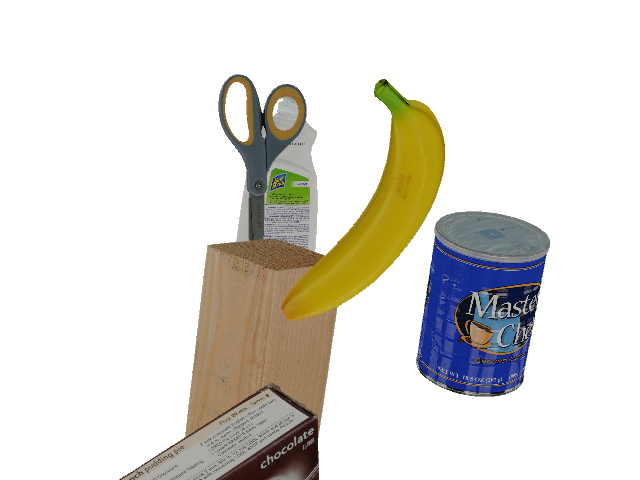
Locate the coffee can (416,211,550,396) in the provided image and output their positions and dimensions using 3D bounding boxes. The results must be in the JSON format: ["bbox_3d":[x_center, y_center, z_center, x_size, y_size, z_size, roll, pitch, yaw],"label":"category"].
[{"bbox_3d":[0.147,0.056,0.978,0.103,0.140,0.103,5,23,-2],"label":"coffee can"}]

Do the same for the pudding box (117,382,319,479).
[{"bbox_3d":[-0.051,0.132,0.498,0.039,0.090,0.113,30,47,35],"label":"pudding box"}]

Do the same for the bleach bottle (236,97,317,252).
[{"bbox_3d":[-0.042,-0.044,1.250,0.102,0.251,0.068,-2,21,-31],"label":"bleach bottle"}]

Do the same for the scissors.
[{"bbox_3d":[-0.045,-0.065,1.039,0.096,0.202,0.016,-16,7,-17],"label":"scissors"}]

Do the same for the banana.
[{"bbox_3d":[0.034,-0.019,0.698,0.069,0.198,0.037,14,35,-12],"label":"banana"}]

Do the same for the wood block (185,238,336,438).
[{"bbox_3d":[-0.053,0.110,0.958,0.090,0.206,0.090,18,16,39],"label":"wood block"}]
